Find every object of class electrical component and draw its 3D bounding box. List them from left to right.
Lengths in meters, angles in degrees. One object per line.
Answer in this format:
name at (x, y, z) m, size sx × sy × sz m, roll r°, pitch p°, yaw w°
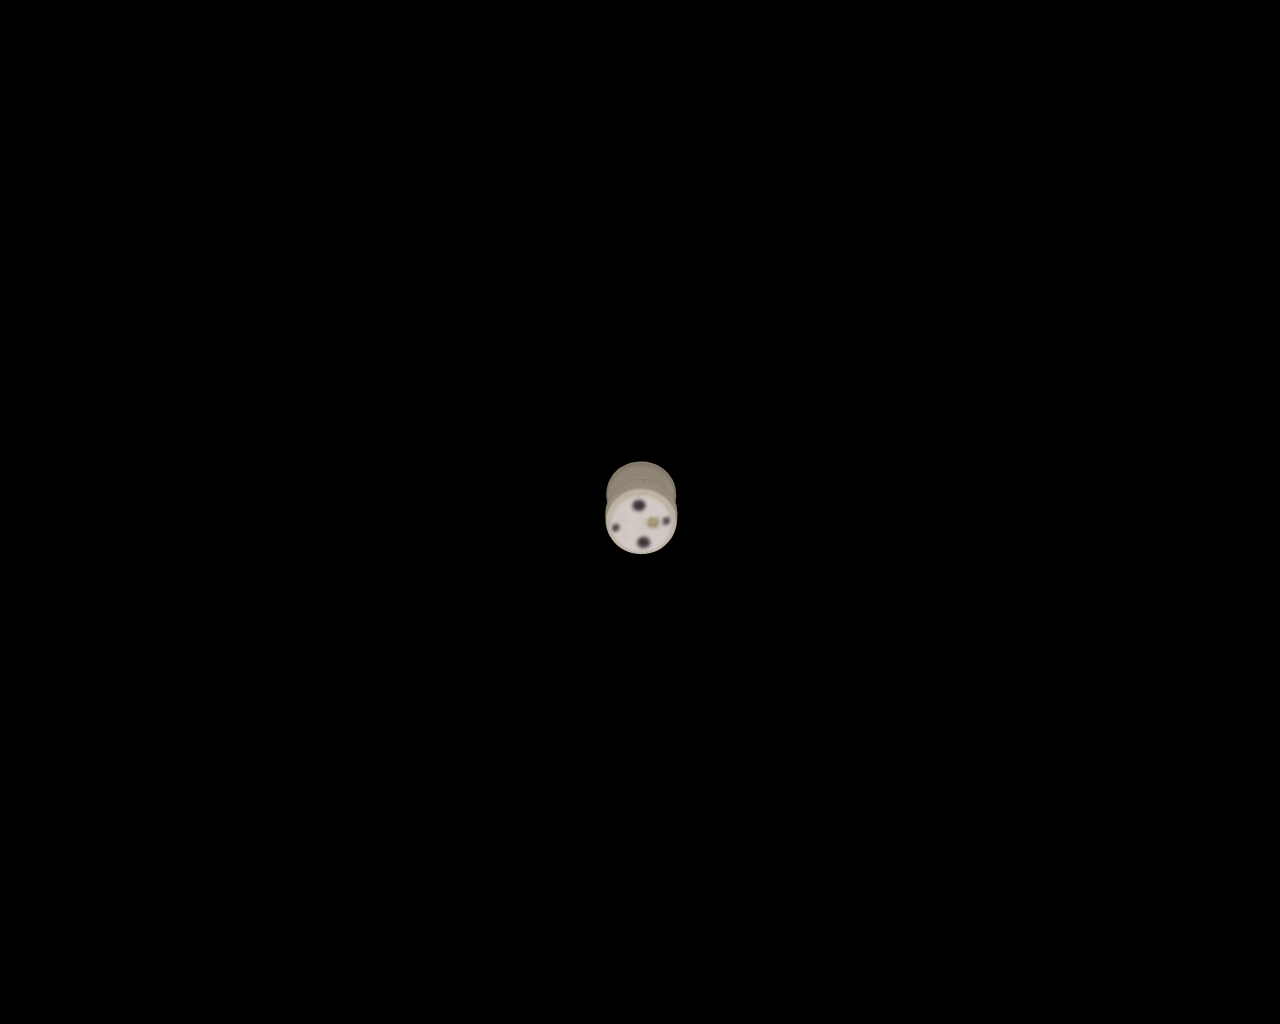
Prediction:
electrical component at (0.001, -0.003, 0.650) m, size 0.045 × 0.044 × 0.055 m, roll 0°, pitch 20°, yaw 0°
